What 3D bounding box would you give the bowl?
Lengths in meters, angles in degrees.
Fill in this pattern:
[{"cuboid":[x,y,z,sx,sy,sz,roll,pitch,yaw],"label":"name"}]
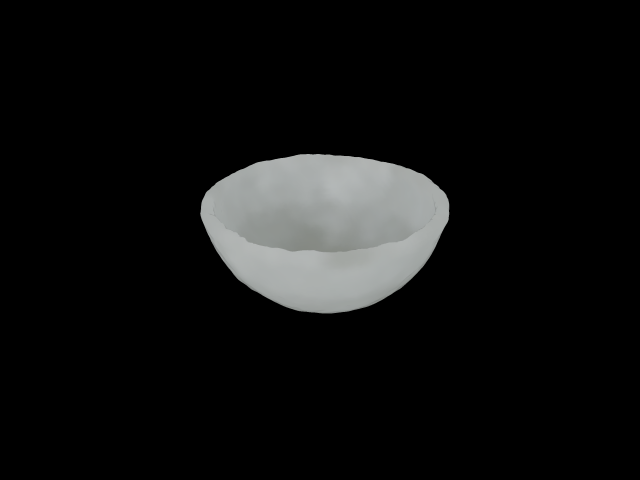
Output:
[{"cuboid":[0.004,0.001,0.400,0.167,0.075,0.167,0,28,0],"label":"bowl"}]
